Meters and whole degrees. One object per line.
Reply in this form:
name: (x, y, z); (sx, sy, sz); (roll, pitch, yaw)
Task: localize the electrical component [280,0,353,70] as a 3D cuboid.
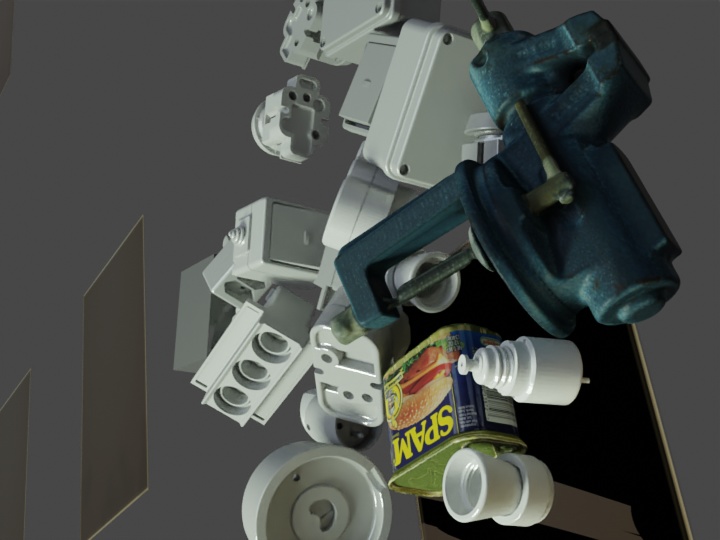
electrical component: (-0.030, -0.219, 0.982); (0.078, 0.057, 0.058); (-61, 34, 27)

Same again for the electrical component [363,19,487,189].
electrical component: (0.060, -0.116, 0.773); (0.057, 0.078, 0.113); (39, 114, 60)

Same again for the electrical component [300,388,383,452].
electrical component: (-0.021, 0.119, 0.863); (0.081, 0.043, 0.043); (-1, 79, 60)

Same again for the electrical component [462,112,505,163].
electrical component: (0.095, -0.077, 0.734); (0.066, 0.048, 0.055); (1, 88, 60)

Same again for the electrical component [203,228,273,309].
electrical component: (-0.109, -0.017, 1.031); (0.083, 0.047, 0.075); (-48, 36, 9)

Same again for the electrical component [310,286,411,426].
electrical component: (0.002, 0.060, 0.795); (0.059, 0.054, 0.095); (-58, -27, -44)

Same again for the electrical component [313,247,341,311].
electrical component: (0.000, 0.000, 0.871); (0.064, 0.042, 0.081); (25, 102, 56)

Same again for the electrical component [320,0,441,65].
electrical component: (0.019, -0.239, 0.906); (0.109, 0.056, 0.108); (-14, 68, 57)

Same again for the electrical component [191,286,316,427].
electrical component: (-0.089, 0.076, 0.967); (0.121, 0.079, 0.063); (-52, 10, 37)

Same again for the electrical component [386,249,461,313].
electrical component: (0.041, 0.006, 0.795); (0.055, 0.045, 0.045); (13, 92, 60)

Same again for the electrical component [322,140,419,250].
electrical component: (0.022, -0.049, 0.818); (0.138, 0.074, 0.052); (-70, -1, -63)

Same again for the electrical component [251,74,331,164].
electrical component: (-0.067, -0.139, 1.016); (0.057, 0.058, 0.078); (-12, 71, 55)

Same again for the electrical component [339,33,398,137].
electrical component: (0.030, -0.148, 0.851); (0.062, 0.061, 0.096); (29, 105, 59)

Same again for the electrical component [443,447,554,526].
electrical component: (0.086, 0.135, 0.665); (0.045, 0.055, 0.045); (-28, 56, 53)

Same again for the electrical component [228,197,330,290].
electrical component: (-0.067, -0.024, 0.938); (0.061, 0.096, 0.061); (-19, 64, 53)

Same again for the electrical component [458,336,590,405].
electrical component: (0.098, 0.060, 0.654); (0.040, 0.078, 0.040); (-174, 90, -73)

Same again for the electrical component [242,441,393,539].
electrical component: (-0.037, 0.180, 0.810); (0.060, 0.108, 0.108); (4, 84, 66)

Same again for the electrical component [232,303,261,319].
electrical component: (-0.107, 0.048, 1.043); (0.035, 0.035, 0.061); (-45, 41, 43)
